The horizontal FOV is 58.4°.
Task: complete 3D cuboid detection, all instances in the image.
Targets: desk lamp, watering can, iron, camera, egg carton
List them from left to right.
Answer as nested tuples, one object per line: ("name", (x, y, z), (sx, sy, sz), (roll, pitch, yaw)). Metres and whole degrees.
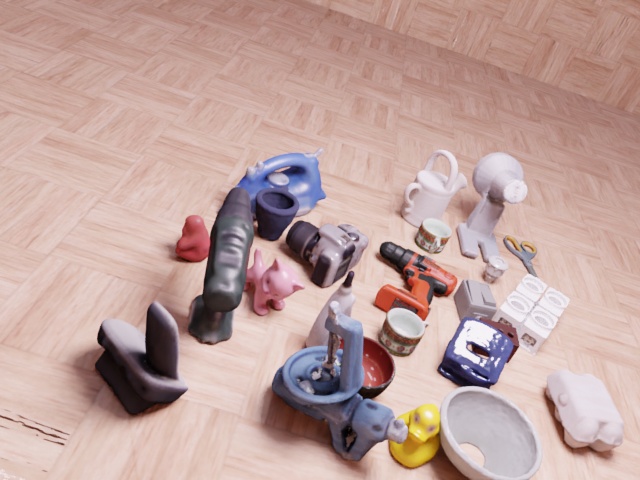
("iron", (-0.098, -0.131, 1.261), (0.259, 0.141, 0.118), (-15, 48, -39))
("camera", (0.011, 0.004, 1.168), (0.136, 0.101, 0.143), (34, 37, 19))
("watering can", (0.282, -0.132, 1.401), (0.100, 0.194, 0.173), (37, 38, 23))
("desk lamp", (0.424, -0.085, 1.391), (0.118, 0.213, 0.203), (15, 35, -6))
("egg carton", (0.465, 0.300, 1.018), (0.107, 0.069, 0.150), (12, 36, -11))

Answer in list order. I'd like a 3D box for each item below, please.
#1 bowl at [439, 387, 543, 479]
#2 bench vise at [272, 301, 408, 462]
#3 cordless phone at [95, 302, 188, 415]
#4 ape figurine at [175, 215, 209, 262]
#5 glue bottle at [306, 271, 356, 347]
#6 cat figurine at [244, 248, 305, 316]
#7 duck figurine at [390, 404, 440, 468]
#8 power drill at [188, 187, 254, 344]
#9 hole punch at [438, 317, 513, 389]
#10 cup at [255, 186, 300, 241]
("bowl", (0.251, 0.315, 0.889), (0.167, 0.075, 0.167), (13, 36, -9))
("bench vise", (0.043, 0.195, 0.823), (0.207, 0.220, 0.121), (22, 35, 3))
("cordless phone", (-0.242, 0.136, 0.795), (0.147, 0.185, 0.094), (37, 39, 23))
("ape figurine", (-0.237, -0.009, 1.073), (0.076, 0.092, 0.078), (29, 36, 14))
("glue bottle", (0.029, 0.117, 0.961), (0.037, 0.173, 0.078), (37, 39, 24))
("cat figurine", (-0.086, 0.068, 1.021), (0.067, 0.118, 0.127), (-13, 46, -37))
("duck figurine", (0.156, 0.284, 0.875), (0.077, 0.086, 0.105), (32, 37, 16))
("power drill", (-0.157, 0.053, 0.927), (0.076, 0.208, 0.229), (11, 36, -12))
("hole punch", (0.282, 0.210, 1.032), (0.108, 0.091, 0.101), (28, 36, 12))
("cup", (-0.095, -0.055, 1.202), (0.091, 0.095, 0.118), (19, 35, -1))
